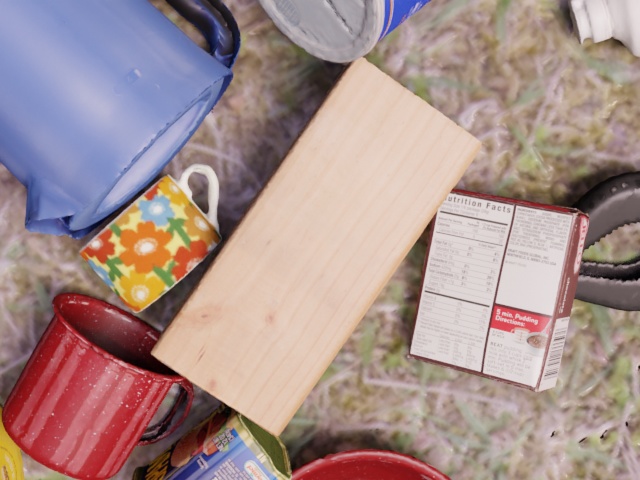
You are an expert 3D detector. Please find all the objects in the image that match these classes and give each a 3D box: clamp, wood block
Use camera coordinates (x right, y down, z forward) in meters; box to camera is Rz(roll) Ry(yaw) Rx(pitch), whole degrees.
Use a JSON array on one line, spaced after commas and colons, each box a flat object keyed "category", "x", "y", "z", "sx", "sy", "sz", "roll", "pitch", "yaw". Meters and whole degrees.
[{"category": "clamp", "x": 0.231, "y": -0.016, "z": 0.665, "sx": 0.210, "sy": 0.036, "sz": 0.164, "roll": -9, "pitch": 114, "yaw": 6}, {"category": "wood block", "x": -0.004, "y": 0.001, "z": 0.643, "sx": 0.090, "sy": 0.091, "sz": 0.206, "roll": 34, "pitch": 92, "yaw": -6}]

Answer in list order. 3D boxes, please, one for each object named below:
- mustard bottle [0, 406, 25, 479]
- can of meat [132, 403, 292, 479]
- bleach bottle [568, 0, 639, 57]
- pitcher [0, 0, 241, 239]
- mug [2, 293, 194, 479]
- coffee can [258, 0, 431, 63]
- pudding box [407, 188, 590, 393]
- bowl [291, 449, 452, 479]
[{"category": "mustard bottle", "x": -0.214, "y": 0.154, "z": 0.595, "sx": 0.058, "sy": 0.191, "sz": 0.096, "roll": -4, "pitch": 96, "yaw": -3}, {"category": "can of meat", "x": -0.066, "y": 0.144, "z": 0.649, "sx": 0.084, "sy": 0.102, "sz": 0.057, "roll": -39, "pitch": 96, "yaw": -1}, {"category": "bleach bottle", "x": 0.275, "y": -0.178, "z": 0.644, "sx": 0.251, "sy": 0.068, "sz": 0.102, "roll": -16, "pitch": 83, "yaw": 10}, {"category": "pitcher", "x": -0.170, "y": -0.133, "z": 0.612, "sx": 0.243, "sy": 0.149, "sz": 0.145, "roll": 44, "pitch": 107, "yaw": -3}, {"category": "mug", "x": -0.131, "y": 0.094, "z": 0.654, "sx": 0.117, "sy": 0.093, "sz": 0.081, "roll": 24, "pitch": 101, "yaw": -41}, {"category": "coffee can", "x": 0.038, "y": -0.179, "z": 0.596, "sx": 0.140, "sy": 0.103, "sz": 0.103, "roll": -41, "pitch": 97, "yaw": -26}, {"category": "pudding box", "x": 0.109, "y": 0.029, "z": 0.661, "sx": 0.090, "sy": 0.039, "sz": 0.113, "roll": 13, "pitch": 94, "yaw": 27}, {"category": "bowl", "x": 0.026, "y": 0.205, "z": 0.682, "sx": 0.162, "sy": 0.055, "sz": 0.162, "roll": 0, "pitch": 95, "yaw": -3}]
